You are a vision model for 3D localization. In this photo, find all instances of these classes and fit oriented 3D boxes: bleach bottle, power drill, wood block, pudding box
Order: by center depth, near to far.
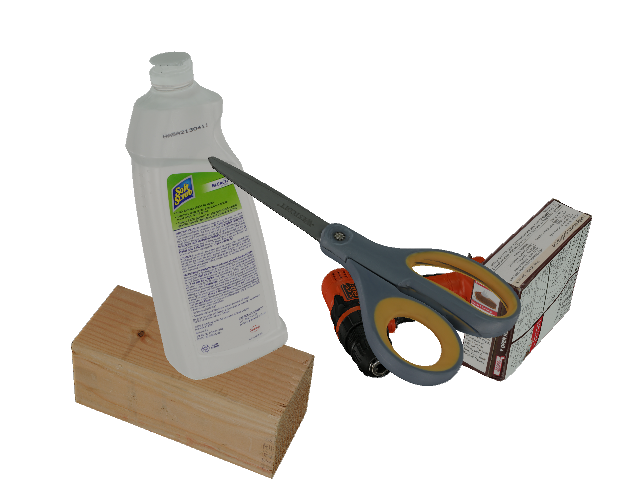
[{"bbox_3d":[0.147,0.035,0.764,0.039,0.090,0.113,25,42,27],"label":"pudding box"},{"bbox_3d":[-0.089,-0.021,0.814,0.102,0.251,0.068,-22,32,-28],"label":"bleach bottle"},{"bbox_3d":[-0.120,0.131,1.007,0.206,0.090,0.090,19,43,12],"label":"wood block"},{"bbox_3d":[0.105,0.076,1.129,0.187,0.057,0.184,-6,28,-11],"label":"power drill"}]

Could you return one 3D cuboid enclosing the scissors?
[{"bbox_3d":[0.010,0.017,0.589,0.202,0.096,0.016,21,-40,10],"label":"scissors"}]
